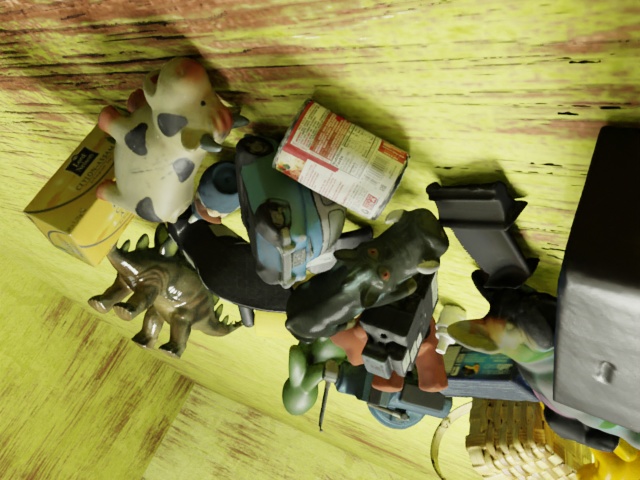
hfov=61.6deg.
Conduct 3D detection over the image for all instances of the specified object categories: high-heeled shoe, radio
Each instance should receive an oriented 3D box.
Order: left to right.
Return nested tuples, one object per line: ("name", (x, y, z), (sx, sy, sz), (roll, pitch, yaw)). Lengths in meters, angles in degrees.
("high-heeled shoe", (-0.124, 0.030, 0.766), (0.249, 0.086, 0.145), (38, 178, 8))
("radio", (0.219, 0.036, 0.385), (0.073, 0.131, 0.229), (14, 152, 29))

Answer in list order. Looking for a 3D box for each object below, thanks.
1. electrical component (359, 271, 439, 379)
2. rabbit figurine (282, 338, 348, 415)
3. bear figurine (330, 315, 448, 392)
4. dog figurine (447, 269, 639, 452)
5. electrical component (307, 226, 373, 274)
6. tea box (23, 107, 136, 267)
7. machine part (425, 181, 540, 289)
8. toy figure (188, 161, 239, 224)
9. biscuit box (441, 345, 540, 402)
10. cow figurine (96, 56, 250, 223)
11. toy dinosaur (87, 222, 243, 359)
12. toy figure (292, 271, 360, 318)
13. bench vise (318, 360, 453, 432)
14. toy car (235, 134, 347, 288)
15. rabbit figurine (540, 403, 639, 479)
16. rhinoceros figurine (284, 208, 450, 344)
("electrical component", (0.093, 0.092, 0.632), (0.058, 0.134, 0.114), (16, 152, 24))
("rabbit figurine", (-0.010, 0.243, 0.998), (0.121, 0.170, 0.159), (23, 156, 10))
("bear figurine", (0.077, 0.151, 0.779), (0.120, 0.132, 0.196), (10, 161, -33))
("dog figurine", (0.240, 0.124, 0.580), (0.219, 0.108, 0.191), (30, 159, 6))
("electrical component", (-0.001, -0.002, 0.623), (0.048, 0.119, 0.074), (-116, 11, -45))
("tea box", (-0.262, -0.064, 0.654), (0.068, 0.169, 0.098), (26, 157, 8))
("machine part", (0.156, -0.004, 0.492), (0.084, 0.039, 0.138), (-2, 141, 40))
("toy figure", (-0.128, -0.052, 0.662), (0.058, 0.064, 0.154), (48, 158, -6))
("biscuit box", (0.230, 0.187, 0.765), (0.063, 0.059, 0.203), (36, 156, -15))
("cow figurine", (-0.151, -0.093, 0.541), (0.127, 0.085, 0.194), (30, 133, 3))
("toy dinosaur", (-0.235, 0.096, 0.909), (0.105, 0.198, 0.470), (18, 154, 21))
("toy figure", (-0.007, 0.065, 0.737), (0.180, 0.082, 0.089), (-7, 94, 47))
("bench vise", (0.098, 0.256, 0.924), (0.224, 0.129, 0.240), (5, 166, -9))
("toy car", (-0.025, -0.036, 0.531), (0.103, 0.162, 0.109), (-12, 135, -14))
("rabbit figurine", (0.360, 0.245, 0.684), (0.173, 0.122, 0.162), (44, 166, 11))
("rhinoceros figurine", (0.041, 0.034, 0.524), (0.190, 0.073, 0.112), (-36, 162, 30))
